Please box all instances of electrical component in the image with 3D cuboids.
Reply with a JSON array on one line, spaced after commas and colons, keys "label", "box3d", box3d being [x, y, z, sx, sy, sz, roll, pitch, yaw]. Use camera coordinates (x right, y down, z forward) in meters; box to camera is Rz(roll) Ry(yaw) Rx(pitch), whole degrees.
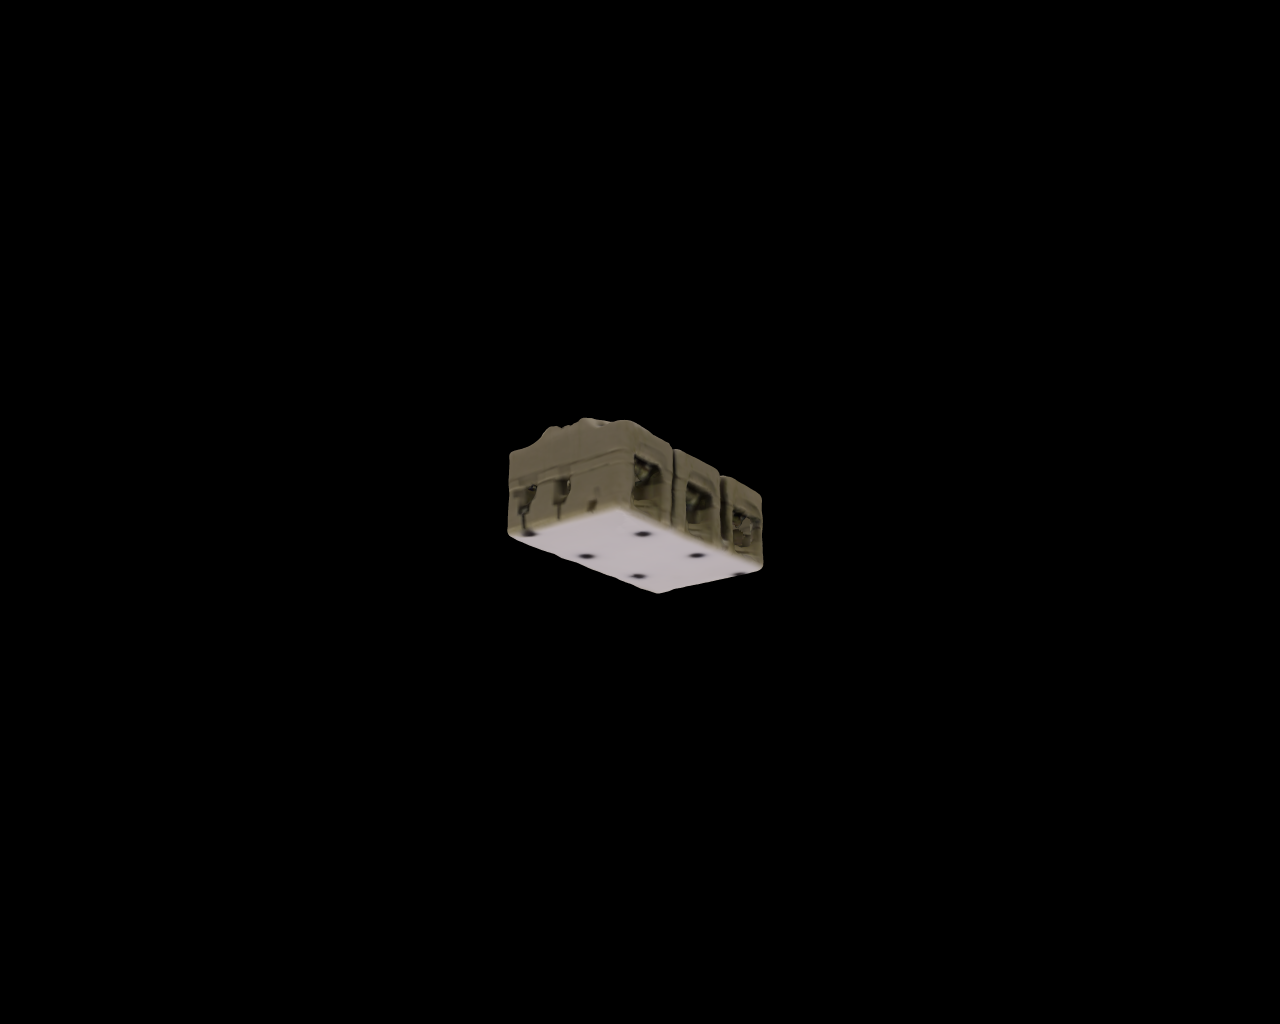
[{"label": "electrical component", "box3d": [0.001, -0.003, 0.650, 0.089, 0.062, 0.150, -14, -24, 33]}]
